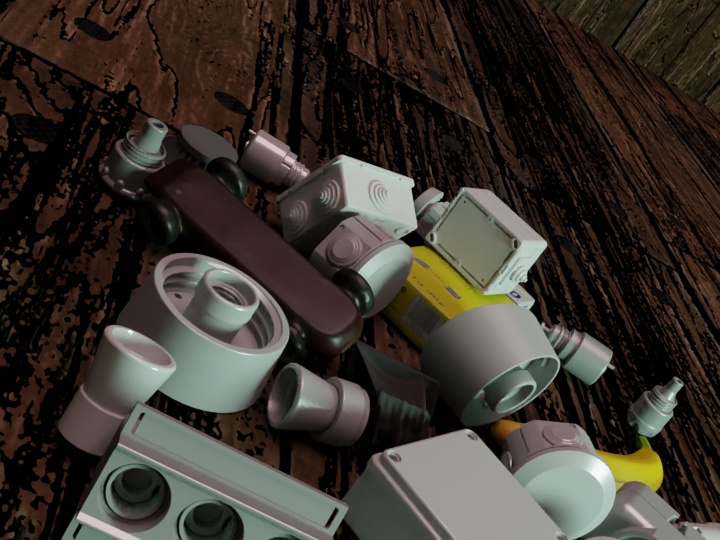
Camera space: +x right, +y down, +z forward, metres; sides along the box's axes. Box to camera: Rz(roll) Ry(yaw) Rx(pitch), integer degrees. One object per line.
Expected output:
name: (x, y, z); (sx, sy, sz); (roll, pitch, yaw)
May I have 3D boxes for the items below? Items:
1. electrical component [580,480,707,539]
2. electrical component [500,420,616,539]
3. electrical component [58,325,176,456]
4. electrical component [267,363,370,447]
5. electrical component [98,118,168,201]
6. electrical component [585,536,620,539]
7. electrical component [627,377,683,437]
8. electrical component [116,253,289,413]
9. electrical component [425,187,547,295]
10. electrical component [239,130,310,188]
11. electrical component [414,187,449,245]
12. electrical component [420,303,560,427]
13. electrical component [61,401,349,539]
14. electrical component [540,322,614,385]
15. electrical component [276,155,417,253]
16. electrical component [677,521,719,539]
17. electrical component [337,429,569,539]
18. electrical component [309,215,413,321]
electrical component: (0.213, 0.208, 0.787); (0.095, 0.053, 0.059); (43, 26, 18)
electrical component: (0.138, 0.150, 0.770); (0.080, 0.080, 0.051); (27, 21, -17)
electrical component: (-0.136, 0.069, 0.591); (0.044, 0.065, 0.044); (32, 7, -5)
electrical component: (-0.027, 0.090, 0.712); (0.055, 0.045, 0.045); (22, 28, -27)
electrical component: (-0.170, -0.088, 0.834); (0.048, 0.062, 0.048); (28, 25, -15)
electrical component: (0.161, 0.214, 0.710); (0.078, 0.058, 0.057); (34, 27, -1)
electrical component: (0.280, 0.125, 1.008); (0.035, 0.061, 0.035); (27, 26, -14)
electrical component: (-0.098, 0.034, 0.706); (0.108, 0.060, 0.108); (28, 25, -14)
electrical component: (0.120, -0.022, 0.966); (0.096, 0.061, 0.061); (46, 24, 25)
electrical component: (-0.075, -0.097, 0.993); (0.078, 0.040, 0.040); (31, 25, -8)
electrical component: (0.078, -0.050, 1.095); (0.055, 0.048, 0.066); (47, 27, 9)
electrical component: (0.104, 0.075, 0.841); (0.099, 0.099, 0.064); (5, 44, -47)
electrical component: (-0.080, 0.126, 0.560); (0.121, 0.078, 0.063); (29, 3, -12)
electrical component: (0.204, 0.076, 1.029); (0.078, 0.040, 0.040); (34, 25, 1)
electrical component: (-0.010, -0.048, 0.920); (0.100, 0.100, 0.048); (14, 58, -41)
electrical component: (0.272, 0.220, 0.857); (0.046, 0.040, 0.040); (14, 31, -27)
electrical component: (0.060, 0.162, 0.678); (0.109, 0.056, 0.108); (-2, 43, -52)
electrical component: (0.000, 0.000, 0.868); (0.051, 0.080, 0.080); (42, 25, 27)
